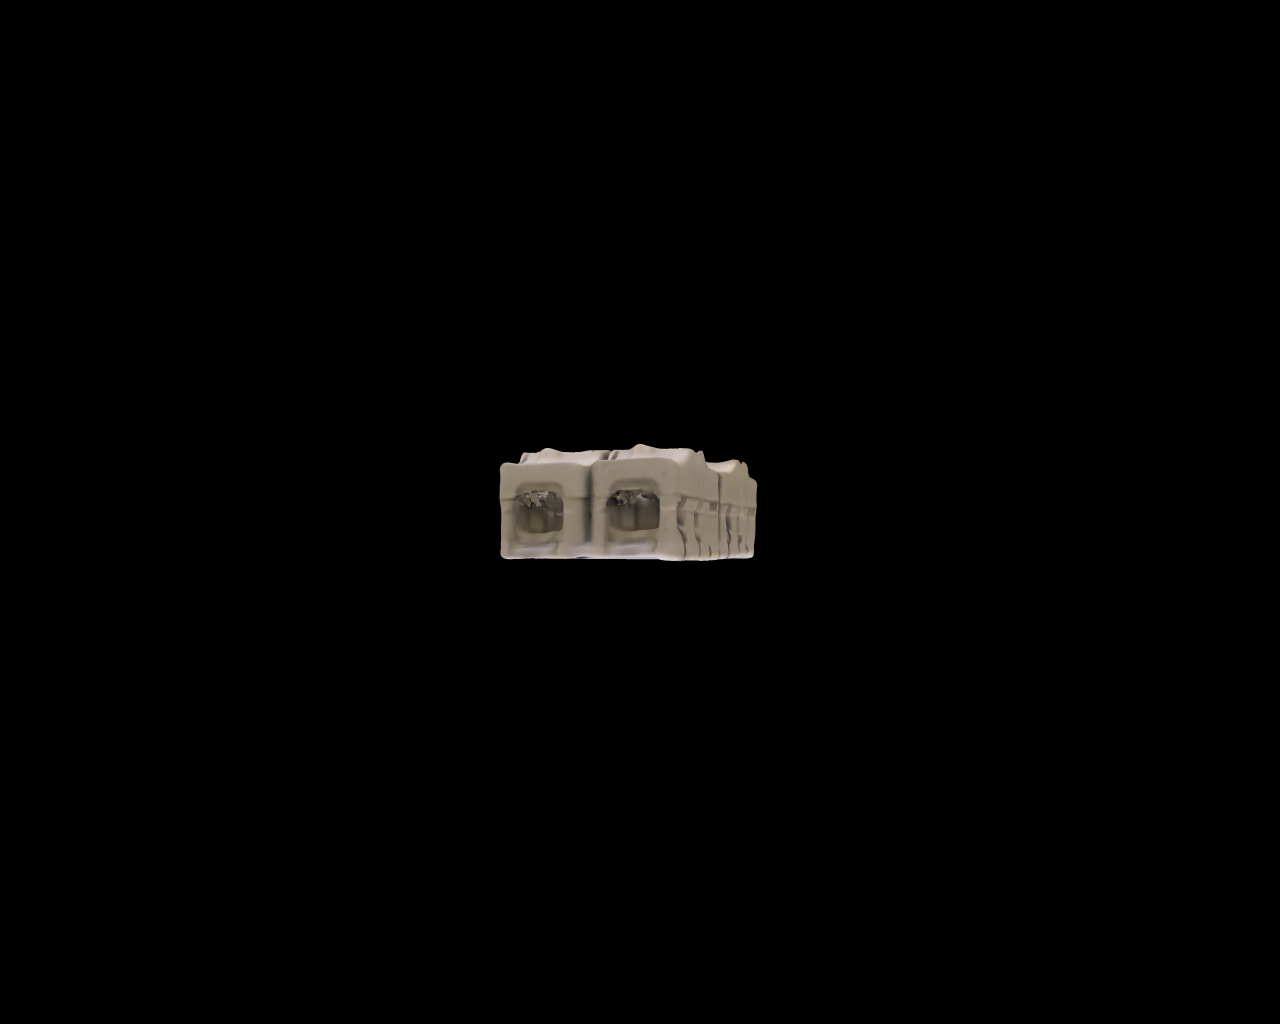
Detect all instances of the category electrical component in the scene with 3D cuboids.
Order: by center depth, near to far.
[{"bbox_3d":[0.001,-0.003,0.650,0.105,0.060,0.186,-1,-2,20],"label":"electrical component"}]
